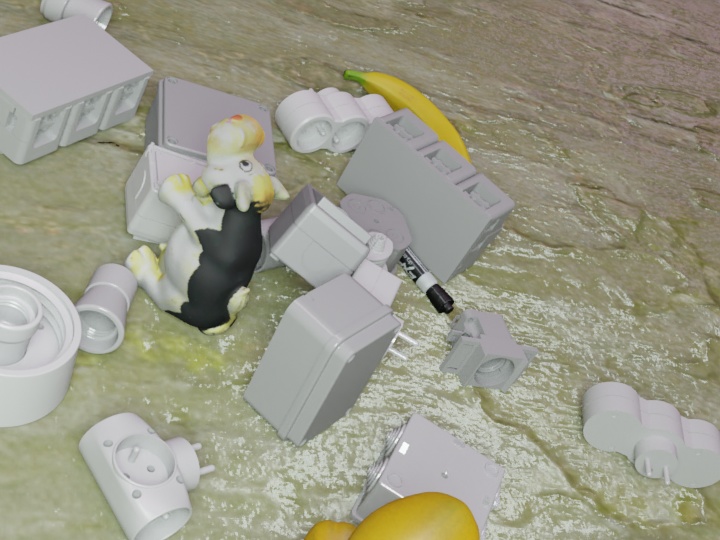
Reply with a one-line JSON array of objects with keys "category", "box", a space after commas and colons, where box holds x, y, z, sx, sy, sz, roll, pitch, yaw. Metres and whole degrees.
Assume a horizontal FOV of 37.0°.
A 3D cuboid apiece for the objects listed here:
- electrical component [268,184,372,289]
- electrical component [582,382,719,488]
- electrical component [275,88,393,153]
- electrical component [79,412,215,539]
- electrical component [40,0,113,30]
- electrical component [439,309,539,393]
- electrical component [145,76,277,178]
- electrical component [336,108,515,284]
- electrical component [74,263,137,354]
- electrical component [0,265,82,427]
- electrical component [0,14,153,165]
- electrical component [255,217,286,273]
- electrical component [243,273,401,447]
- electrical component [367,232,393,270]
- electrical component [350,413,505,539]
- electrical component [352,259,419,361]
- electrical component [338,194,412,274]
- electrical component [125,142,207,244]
[{"category": "electrical component", "box": [-0.032, -0.029, 0.870, 0.062, 0.061, 0.096, 39, 9, -14]}, {"category": "electrical component", "box": [0.262, 0.159, 0.954, 0.138, 0.052, 0.073, 24, 37, -10]}, {"category": "electrical component", "box": [-0.028, -0.163, 1.114, 0.138, 0.052, 0.073, -4, 50, -39]}, {"category": "electrical component", "box": [-0.133, 0.132, 0.708, 0.079, 0.044, 0.077, -11, 54, -42]}, {"category": "electrical component", "box": [-0.276, -0.253, 1.045, 0.055, 0.045, 0.045, 30, 37, -2]}, {"category": "electrical component", "box": [0.111, 0.070, 0.956, 0.081, 0.042, 0.063, 11, 40, -27]}, {"category": "electrical component", "box": [-0.136, -0.111, 0.974, 0.109, 0.056, 0.108, 14, 40, -23]}, {"category": "electrical component", "box": [0.065, -0.075, 1.048, 0.150, 0.089, 0.062, 43, 38, 14]}, {"category": "electrical component", "box": [-0.188, 0.025, 0.795, 0.044, 0.044, 0.065, 24, 33, -11]}, {"category": "electrical component", "box": [-0.240, 0.044, 0.719, 0.108, 0.060, 0.108, 20, 38, -16]}, {"category": "electrical component", "box": [-0.267, -0.156, 0.927, 0.089, 0.061, 0.150, 39, 37, 10]}, {"category": "electrical component", "box": [-0.065, -0.026, 0.938, 0.081, 0.043, 0.043, -14, 56, -44]}, {"category": "electrical component", "box": [-0.028, 0.068, 0.800, 0.057, 0.113, 0.078, 41, 37, 17]}, {"category": "electrical component", "box": [0.000, 0.000, 0.924, 0.043, 0.081, 0.043, 20, 38, -16]}, {"category": "electrical component", "box": [0.053, 0.165, 0.800, 0.100, 0.048, 0.099, 32, 38, 2]}, {"category": "electrical component", "box": [0.011, 0.048, 0.875, 0.076, 0.083, 0.047, 31, 36, -2]}, {"category": "electrical component", "box": [0.004, -0.027, 0.983, 0.080, 0.051, 0.080, 20, 38, -16]}, {"category": "electrical component", "box": [-0.145, -0.053, 0.904, 0.096, 0.061, 0.061, 18, 37, -29]}]
